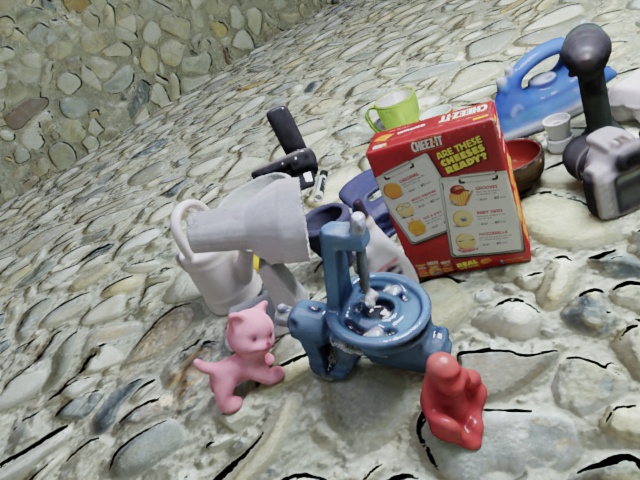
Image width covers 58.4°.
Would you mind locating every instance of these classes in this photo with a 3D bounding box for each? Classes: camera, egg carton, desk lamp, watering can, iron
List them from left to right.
[{"bbox_3d":[-0.173,0.018,0.939,0.172,0.194,0.101,-18,29,14],"label":"watering can"},{"bbox_3d":[-0.085,0.031,0.825,0.203,0.214,0.118,-22,28,7],"label":"desk lamp"},{"bbox_3d":[0.405,-0.291,1.058,0.258,0.142,0.118,-28,28,-5],"label":"iron"},{"bbox_3d":[0.411,-0.116,0.794,0.143,0.101,0.136,-25,28,1],"label":"camera"},{"bbox_3d":[0.543,-0.230,0.916,0.107,0.069,0.150,-32,28,-13],"label":"egg carton"}]

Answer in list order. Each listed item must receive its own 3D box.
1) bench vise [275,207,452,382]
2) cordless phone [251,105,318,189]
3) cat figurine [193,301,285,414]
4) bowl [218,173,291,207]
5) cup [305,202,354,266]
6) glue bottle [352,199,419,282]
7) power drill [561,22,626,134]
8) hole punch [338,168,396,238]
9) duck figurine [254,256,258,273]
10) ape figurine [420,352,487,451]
[{"bbox_3d":[0.025,0.074,0.654,0.207,0.220,0.121,-17,29,16],"label":"bench vise"},{"bbox_3d":[-0.094,-0.194,1.252,0.147,0.185,0.094,-24,28,3],"label":"cordless phone"},{"bbox_3d":[-0.105,0.143,0.751,0.128,0.118,0.067,-33,29,-14],"label":"cat figurine"},{"bbox_3d":[-0.121,-0.065,1.169,0.167,0.075,0.167,-19,28,11],"label":"bowl"},{"bbox_3d":[0.008,0.003,0.924,0.117,0.095,0.092,-11,31,25],"label":"cup"},{"bbox_3d":[0.076,0.020,0.755,0.078,0.173,0.037,-37,30,-20],"label":"glue bottle"},{"bbox_3d":[0.415,-0.228,0.868,0.075,0.209,0.230,-10,31,27],"label":"power drill"},{"bbox_3d":[0.102,-0.066,0.971,0.109,0.091,0.100,-34,29,-16],"label":"hole punch"},{"bbox_3d":[-0.101,0.001,1.028,0.104,0.086,0.077,-25,28,1],"label":"duck figurine"},{"bbox_3d":[0.130,0.152,0.572,0.078,0.092,0.076,-35,29,-18],"label":"ape figurine"}]
